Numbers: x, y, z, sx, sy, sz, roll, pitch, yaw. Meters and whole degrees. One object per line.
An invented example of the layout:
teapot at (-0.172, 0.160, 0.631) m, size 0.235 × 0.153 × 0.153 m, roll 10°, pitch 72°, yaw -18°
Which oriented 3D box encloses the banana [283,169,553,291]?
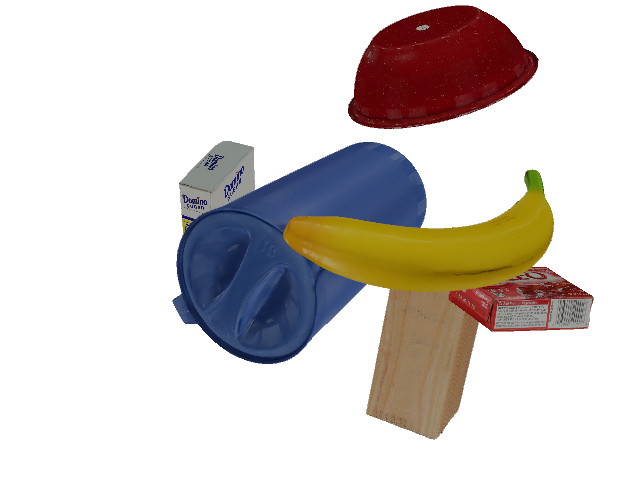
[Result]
banana at (0.074, 0.001, 0.635) m, size 0.197 × 0.037 × 0.070 m, roll -11°, pitch 44°, yaw -33°

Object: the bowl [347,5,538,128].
bowl at (0.093, -0.150, 0.875) m, size 0.162 × 0.055 × 0.162 m, roll -16°, pitch 25°, yaw 7°

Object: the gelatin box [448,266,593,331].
gelatin box at (0.156, 0.044, 0.836) m, size 0.089 × 0.030 × 0.073 m, roll 0°, pitch 17°, yaw -19°

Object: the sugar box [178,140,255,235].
sugar box at (-0.106, -0.009, 1.134) m, size 0.048 × 0.176 × 0.093 m, roll 15°, pitch 40°, yaw 20°

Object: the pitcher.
pitcher at (-0.012, 0.000, 0.934) m, size 0.149 × 0.145 × 0.242 m, roll 24°, pitch 31°, yaw 21°

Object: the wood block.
wood block at (0.124, 0.105, 1.209) m, size 0.090 × 0.206 × 0.090 m, roll 18°, pitch 23°, yaw 20°
